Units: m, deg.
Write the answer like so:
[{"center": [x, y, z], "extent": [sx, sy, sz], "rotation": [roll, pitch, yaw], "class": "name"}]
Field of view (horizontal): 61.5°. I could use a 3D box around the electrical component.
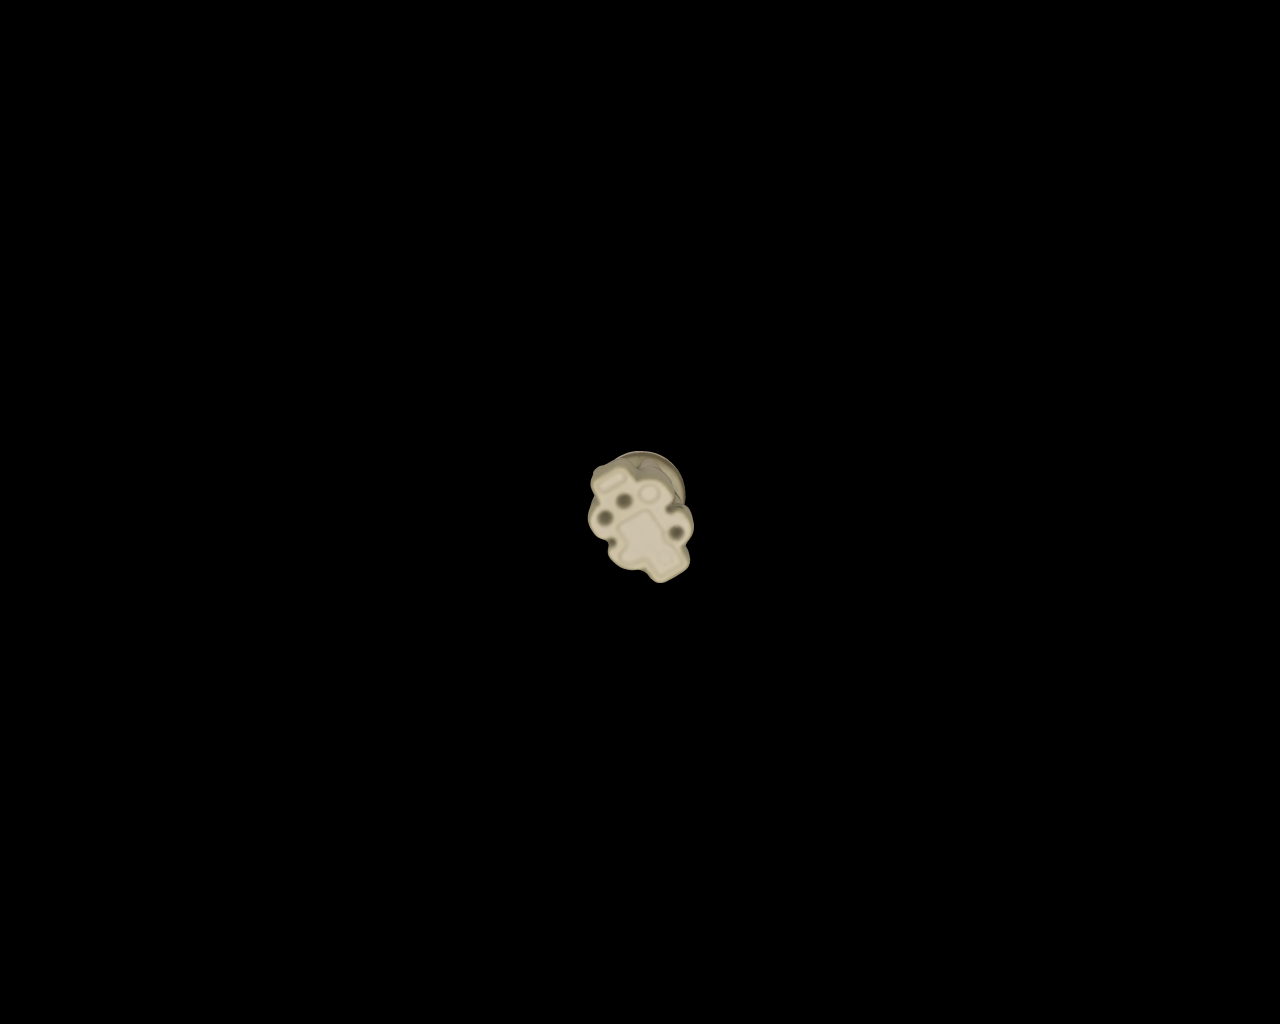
[{"center": [0.001, -0.003, 0.650], "extent": [0.058, 0.078, 0.057], "rotation": [-30, 20, 12], "class": "electrical component"}]
